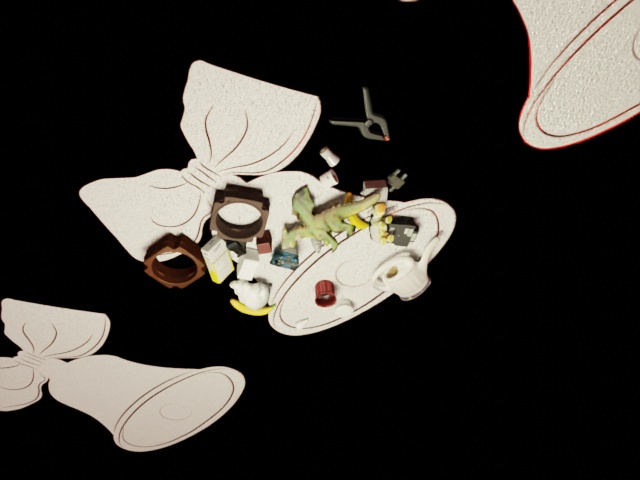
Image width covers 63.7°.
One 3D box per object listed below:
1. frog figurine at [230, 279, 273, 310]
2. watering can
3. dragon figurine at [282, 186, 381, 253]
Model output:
[{"bbox_3d":[-0.287,0.214,2.097,0.136,0.125,0.158,-23,144,38],"label":"frog figurine"},{"bbox_3d":[0.379,0.129,2.104,0.344,0.106,0.221,-32,128,20],"label":"watering can"},{"bbox_3d":[0.006,-0.094,1.862,0.241,0.125,0.404,37,116,-12],"label":"dragon figurine"}]
